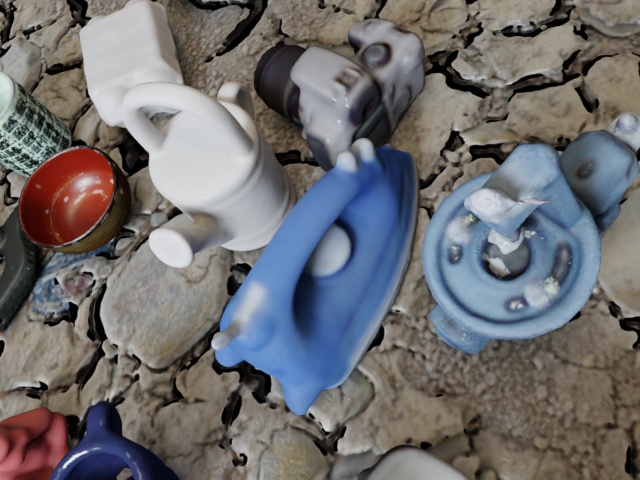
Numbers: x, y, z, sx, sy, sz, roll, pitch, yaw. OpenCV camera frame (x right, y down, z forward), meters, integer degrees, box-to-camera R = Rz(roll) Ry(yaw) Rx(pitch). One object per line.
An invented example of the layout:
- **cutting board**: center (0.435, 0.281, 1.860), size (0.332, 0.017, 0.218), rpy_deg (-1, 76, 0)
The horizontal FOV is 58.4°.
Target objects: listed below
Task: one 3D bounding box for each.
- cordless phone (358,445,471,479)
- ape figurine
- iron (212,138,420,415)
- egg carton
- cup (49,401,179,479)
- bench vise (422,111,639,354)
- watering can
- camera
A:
- **cordless phone**: center (0.038, 0.201, 0.353), size (0.094, 0.185, 0.148), rpy_deg (26, 77, 23)
- **ape figurine**: center (-0.261, 0.181, 0.493), size (0.076, 0.092, 0.078), rpy_deg (21, 75, 22)
- **iron**: center (0.004, 0.002, 0.467), size (0.118, 0.142, 0.258), rpy_deg (26, 77, 23)
- **egg carton**: center (-0.210, -0.200, 0.646), size (0.107, 0.069, 0.150), rpy_deg (-22, 65, 5)
- **cup**: center (-0.155, 0.193, 0.458), size (0.091, 0.095, 0.117), rpy_deg (-16, 65, 8)
- **bench vise**: center (0.145, -0.029, 0.398), size (0.121, 0.220, 0.207), rpy_deg (24, 76, 23)
- **watering can**: center (-0.094, -0.062, 0.490), size (0.101, 0.194, 0.173), rpy_deg (-14, 66, 10)
- **camera**: center (0.010, -0.155, 0.552), size (0.136, 0.101, 0.143), rpy_deg (34, 80, 24)
